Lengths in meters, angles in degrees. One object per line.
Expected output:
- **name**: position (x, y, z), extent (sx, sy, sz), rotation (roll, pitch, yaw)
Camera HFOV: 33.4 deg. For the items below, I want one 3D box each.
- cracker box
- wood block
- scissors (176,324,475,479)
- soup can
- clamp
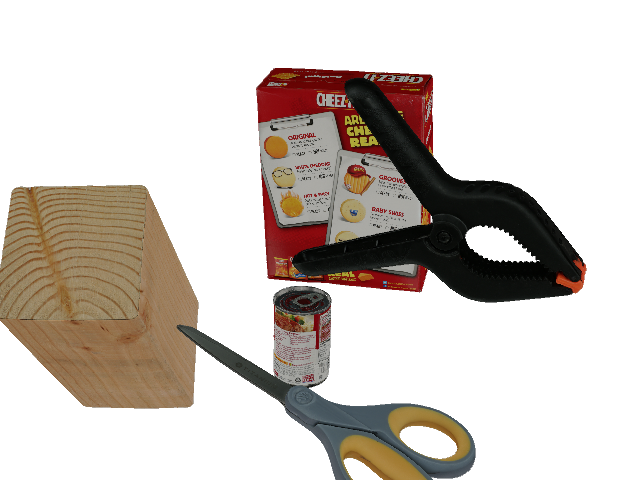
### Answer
- **cracker box**: position (0.028, -0.060, 1.068), extent (0.164, 0.214, 0.072), rotation (5, 29, 12)
- **wood block**: position (-0.147, 0.048, 0.746), extent (0.090, 0.091, 0.206), rotation (0, -23, 3)
- **scissors**: position (0.009, 0.094, 0.631), extent (0.096, 0.016, 0.202), rotation (-21, 47, -34)
- **soup can**: position (-0.022, 0.113, 1.254), extent (0.068, 0.102, 0.068), rotation (1, 25, -1)
- **clamp**: position (0.088, -0.020, 0.753), extent (0.210, 0.165, 0.036), rotation (16, 34, 11)
